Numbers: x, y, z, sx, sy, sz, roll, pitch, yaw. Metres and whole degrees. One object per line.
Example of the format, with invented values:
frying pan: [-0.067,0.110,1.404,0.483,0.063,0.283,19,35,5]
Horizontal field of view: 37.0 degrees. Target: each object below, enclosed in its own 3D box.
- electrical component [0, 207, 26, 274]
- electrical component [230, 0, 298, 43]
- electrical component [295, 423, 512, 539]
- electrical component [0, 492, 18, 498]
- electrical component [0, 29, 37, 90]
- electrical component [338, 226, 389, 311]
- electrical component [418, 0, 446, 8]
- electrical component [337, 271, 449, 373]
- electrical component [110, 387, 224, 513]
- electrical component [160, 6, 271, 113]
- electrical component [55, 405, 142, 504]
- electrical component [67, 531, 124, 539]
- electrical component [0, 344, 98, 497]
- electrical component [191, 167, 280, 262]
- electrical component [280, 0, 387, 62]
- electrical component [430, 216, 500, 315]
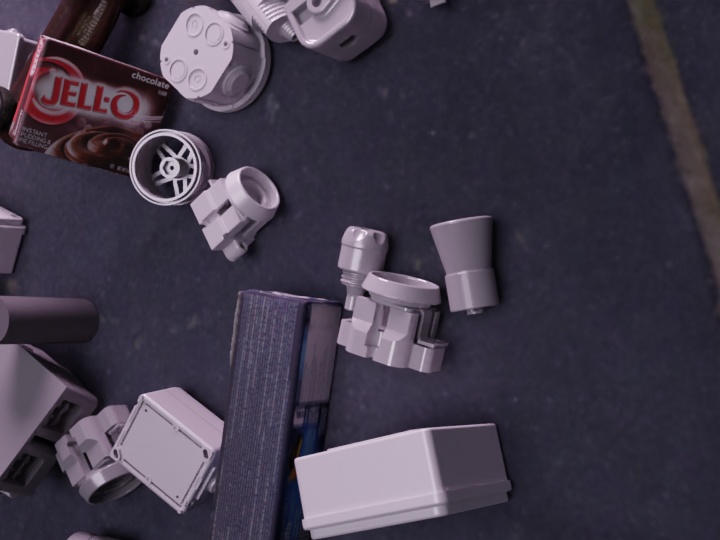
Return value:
electrical component: [-0.386,-0.039,0.986,0.109,0.109,0.056,24,102,30]
electrical component: [-0.072,-0.209,0.846,0.043,0.043,0.081,-46,66,20]
electrical component: [0.030,0.141,0.728,0.109,0.109,0.056,-18,76,29]
electrical component: [-0.333,0.186,0.979,0.062,0.043,0.043,23,99,29]
electrical component: [-0.335,-0.175,0.997,0.100,0.048,0.099,15,95,30]
electrical component: [0.000,0.000,0.797,0.035,0.035,0.061,15,97,31]
electrical component: [0.047,-0.223,0.769,0.048,0.055,0.066,-13,81,30]
electrical component: [0.026,0.034,0.766,0.078,0.058,0.057,16,99,30]
electrical component: [-0.138,0.145,0.859,0.096,0.061,0.061,34,105,20]
electrical component: [-0.116,-0.170,0.865,0.080,0.051,0.080,-2,86,31]
electrical component: [-0.215,0.159,0.903,0.078,0.058,0.057,-42,65,23]
electrical component: [-0.219,0.249,0.902,0.047,0.055,0.055,0,87,27]
electrical component: [-0.331,0.104,0.955,0.186,0.060,0.105,34,85,28]
electrical component: [-0.097,-0.049,0.851,0.055,0.048,0.066,-39,69,31]
electrical component: [-0.023,-0.208,0.807,0.054,0.059,0.095,-33,72,25]
electrical component: [0.076,-0.002,0.749,0.044,0.044,0.065,-11,87,30]
